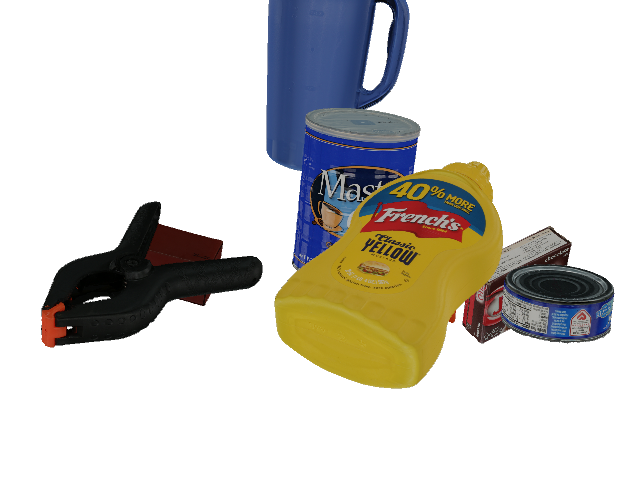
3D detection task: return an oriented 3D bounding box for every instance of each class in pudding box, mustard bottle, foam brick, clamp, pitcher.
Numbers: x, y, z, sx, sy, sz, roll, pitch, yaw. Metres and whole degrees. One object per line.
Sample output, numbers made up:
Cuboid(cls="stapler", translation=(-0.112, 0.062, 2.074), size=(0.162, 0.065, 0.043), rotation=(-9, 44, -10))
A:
Cuboid(cls="pudding box", translation=(0.203, 0.046, 1.111), size=(0.113, 0.090, 0.039), rotation=(-26, 49, -24))
Cuboid(cls="mustard bottle", translation=(0.059, 0.007, 0.663), size=(0.096, 0.058, 0.191), rotation=(17, 42, 26))
Cuboid(cls="foam brick", translation=(-0.145, 0.024, 1.088), size=(0.078, 0.051, 0.053), rotation=(16, 33, 4))
Cuboid(cls="clamp", translation=(-0.141, 0.023, 0.783), size=(0.171, 0.039, 0.120), rotation=(-21, 38, -40))
Cuboid(cls="pitcher", translation=(0.006, -0.209, 1.289), size=(0.144, 0.243, 0.149), rotation=(-9, 30, -27))

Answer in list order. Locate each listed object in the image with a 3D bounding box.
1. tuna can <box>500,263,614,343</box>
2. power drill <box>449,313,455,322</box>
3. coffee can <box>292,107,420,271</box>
Cuboid(cls="tuna can", translation=(0.185, 0.048, 0.835), size=(0.086, 0.034, 0.086), rotation=(1, 19, -1))
Cuboid(cls="power drill", translation=(0.062, 0.059, 1.239), size=(0.187, 0.057, 0.184), rotation=(1, 28, 5))
Cuboid(cls="coffee can", translation=(0.031, -0.041, 0.967), size=(0.103, 0.140, 0.103), rotation=(5, 19, -2))
